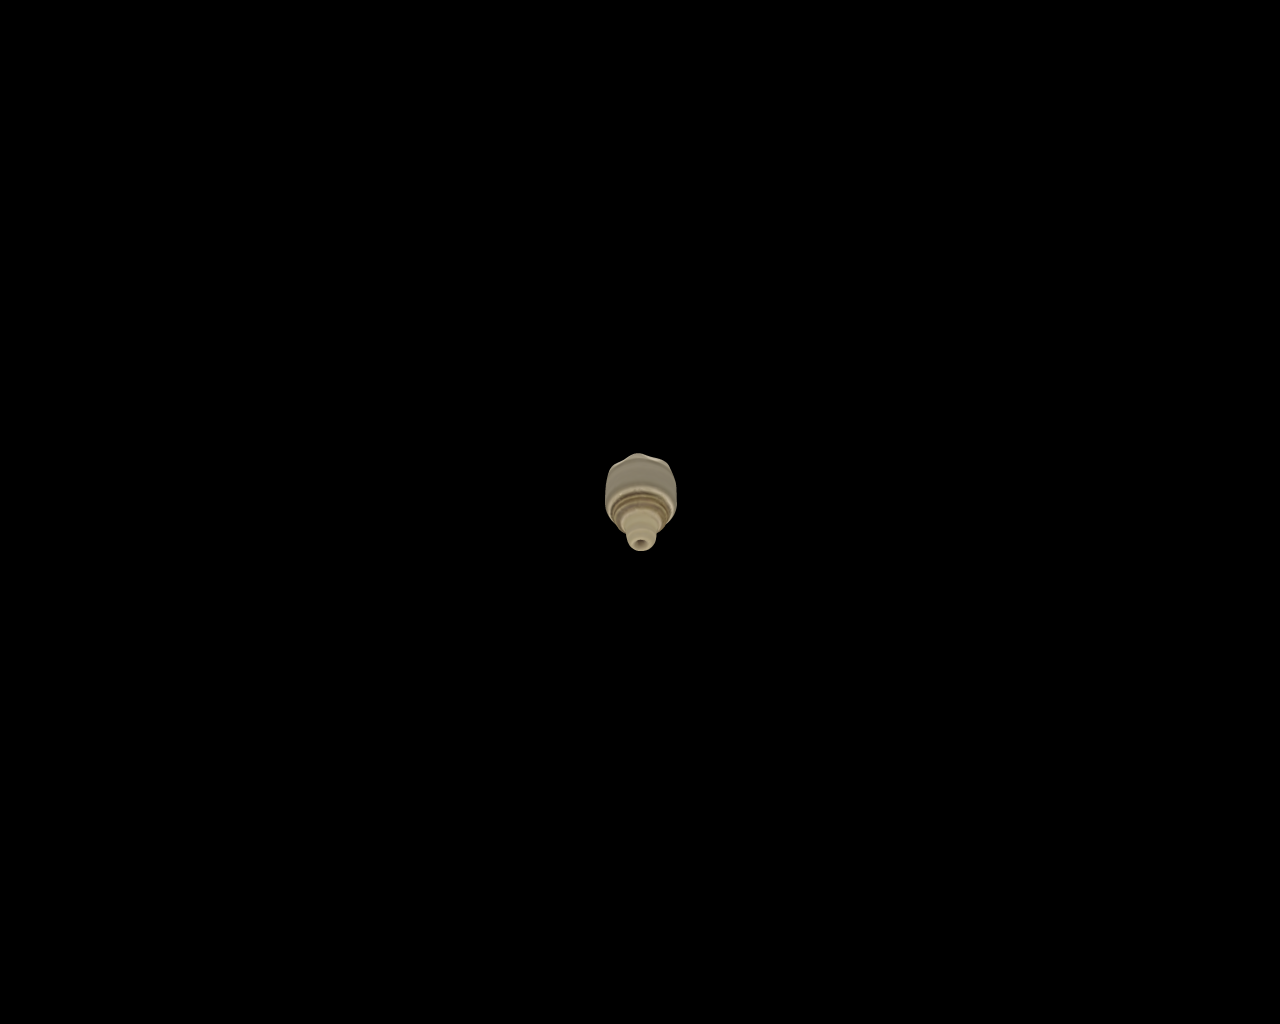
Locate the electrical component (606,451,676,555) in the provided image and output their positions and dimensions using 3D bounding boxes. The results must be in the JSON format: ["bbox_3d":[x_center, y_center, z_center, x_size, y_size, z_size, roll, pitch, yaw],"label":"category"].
[{"bbox_3d":[0.001,-0.003,0.650,0.043,0.062,0.043,0,-43,0],"label":"electrical component"}]
